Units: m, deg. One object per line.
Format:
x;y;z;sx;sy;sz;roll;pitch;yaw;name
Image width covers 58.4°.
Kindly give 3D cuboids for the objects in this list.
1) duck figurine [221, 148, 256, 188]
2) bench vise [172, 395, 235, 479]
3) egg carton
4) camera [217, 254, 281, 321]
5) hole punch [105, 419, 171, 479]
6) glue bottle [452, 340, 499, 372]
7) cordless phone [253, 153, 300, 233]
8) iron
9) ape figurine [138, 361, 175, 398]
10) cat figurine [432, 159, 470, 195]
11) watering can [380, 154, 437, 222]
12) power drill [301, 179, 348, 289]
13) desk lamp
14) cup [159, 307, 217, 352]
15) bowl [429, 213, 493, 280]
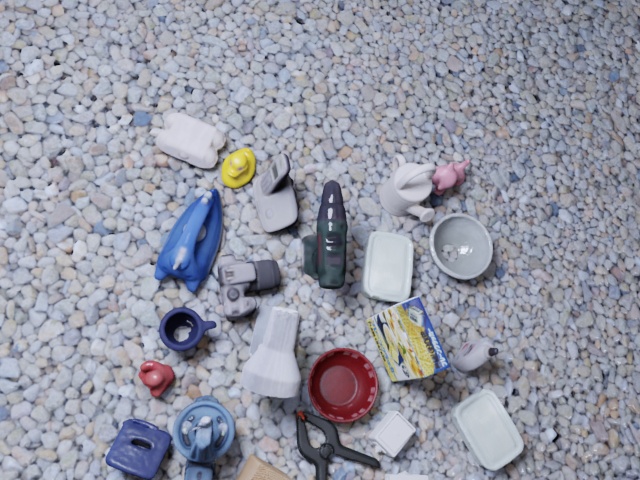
-0.191;-0.181;1.359;0.077;0.086;0.105;31;71;-2;duck figurine
-0.218;0.410;1.115;0.122;0.219;0.207;-11;77;-15;bench vise
-0.305;-0.234;1.358;0.150;0.069;0.107;21;71;-6;egg carton
-0.156;0.097;1.280;0.137;0.100;0.143;-8;76;-14;camera
-0.363;0.417;1.149;0.109;0.091;0.101;22;71;-5;hole punch
0.364;0.260;1.308;0.037;0.173;0.078;37;70;0;glue bottle
-0.093;-0.107;1.306;0.094;0.185;0.147;-14;78;-15;cordless phone
-0.275;-0.024;1.266;0.119;0.141;0.258;20;71;-6;iron
-0.342;0.287;1.190;0.076;0.092;0.078;-3;75;-13;ape figurine
0.327;-0.166;1.450;0.128;0.117;0.067;-30;82;-18;cat figurine
0.223;-0.128;1.376;0.101;0.194;0.173;-41;86;-19;watering can
0.012;0.005;1.285;0.076;0.208;0.229;0;74;-12;power drill
-0.095;0.226;1.197;0.118;0.213;0.203;12;72;-8;desk lamp
-0.282;0.193;1.228;0.118;0.095;0.091;-8;76;-14;cup
0.338;0.022;1.422;0.167;0.074;0.167;3;74;-11;bowl
